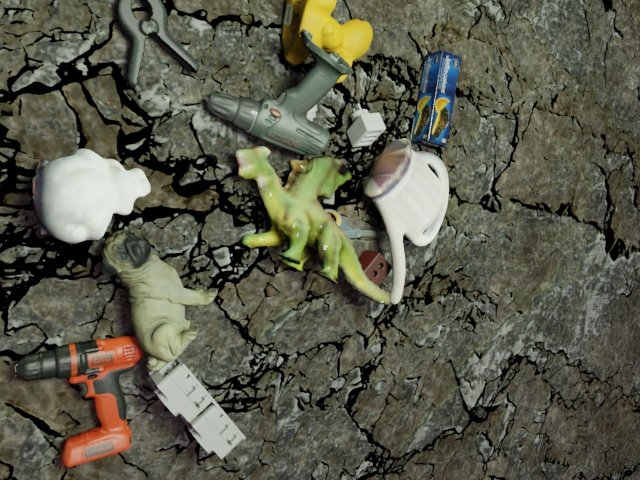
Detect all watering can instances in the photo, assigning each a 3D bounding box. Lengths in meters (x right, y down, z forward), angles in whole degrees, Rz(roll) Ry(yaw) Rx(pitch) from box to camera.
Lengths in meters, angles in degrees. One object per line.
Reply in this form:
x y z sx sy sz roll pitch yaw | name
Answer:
0.174 -0.061 1.077 0.221 0.103 0.354 43 61 -28 | watering can

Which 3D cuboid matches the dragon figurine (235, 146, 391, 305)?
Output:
0.003 -0.050 0.988 0.407 0.122 0.246 26 74 -26 | dragon figurine

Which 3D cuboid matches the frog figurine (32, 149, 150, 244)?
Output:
-0.338 -0.066 0.775 0.160 0.121 0.139 -4 79 -19 | frog figurine
